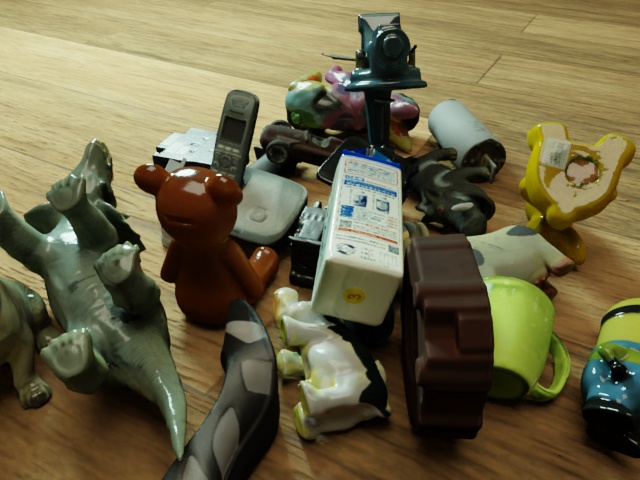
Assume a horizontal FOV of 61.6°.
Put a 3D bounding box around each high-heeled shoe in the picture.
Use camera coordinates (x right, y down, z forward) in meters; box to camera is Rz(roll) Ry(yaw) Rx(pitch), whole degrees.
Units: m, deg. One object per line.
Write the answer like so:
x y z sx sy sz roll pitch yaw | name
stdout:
-0.100 0.154 0.443 0.145 0.086 0.249 -8 43 -15 | high-heeled shoe

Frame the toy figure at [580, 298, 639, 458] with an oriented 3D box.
0.298 0.118 0.511 0.089 0.082 0.180 31 48 32 | toy figure

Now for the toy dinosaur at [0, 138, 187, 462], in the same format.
-0.210 0.059 0.528 0.131 0.192 0.405 -31 61 -8 | toy dinosaur

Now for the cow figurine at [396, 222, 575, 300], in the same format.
0.173 0.028 0.628 0.195 0.085 0.127 -13 44 -14 | cow figurine

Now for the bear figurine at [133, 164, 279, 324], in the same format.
-0.117 -0.009 0.575 0.120 0.195 0.132 5 35 10 | bear figurine

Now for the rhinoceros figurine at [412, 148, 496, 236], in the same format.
0.183 -0.066 0.765 0.112 0.073 0.190 -9 37 -16 | rhinoceros figurine

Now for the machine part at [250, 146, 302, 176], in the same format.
-0.088 -0.115 0.859 0.084 0.039 0.139 23 39 15 | machine part

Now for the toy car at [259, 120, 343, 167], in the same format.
0.004 -0.142 0.855 0.202 0.053 0.089 14 32 -8 | toy car

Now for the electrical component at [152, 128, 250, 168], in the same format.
-0.194 -0.128 0.854 0.134 0.058 0.115 12 35 15 | electrical component

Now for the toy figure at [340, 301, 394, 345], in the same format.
0.047 0.049 0.614 0.064 0.057 0.155 -10 38 -3 | toy figure

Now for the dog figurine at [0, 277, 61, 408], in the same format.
-0.323 0.049 0.495 0.121 0.190 0.173 -17 38 -24 | dog figurine

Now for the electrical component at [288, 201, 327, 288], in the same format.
-0.001 -0.002 0.675 0.048 0.074 0.119 11 34 13 | electrical component

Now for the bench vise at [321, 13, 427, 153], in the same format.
0.092 -0.225 0.826 0.129 0.240 0.224 -6 13 -12 | bench vise

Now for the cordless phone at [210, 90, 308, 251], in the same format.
-0.079 -0.091 0.690 0.147 0.184 0.088 19 15 24 | cordless phone

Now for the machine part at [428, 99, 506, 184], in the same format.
0.244 -0.171 0.907 0.079 0.079 0.243 -4 36 -7 | machine part

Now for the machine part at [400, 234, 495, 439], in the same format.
0.105 0.084 0.481 0.056 0.179 0.179 -1 36 3 | machine part

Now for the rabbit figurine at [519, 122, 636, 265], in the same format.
0.317 -0.050 0.698 0.122 0.173 0.162 7 81 10 | rabbit figurine

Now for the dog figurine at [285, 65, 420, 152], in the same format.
0.069 -0.225 0.958 0.219 0.108 0.191 32 45 32 | dog figurine

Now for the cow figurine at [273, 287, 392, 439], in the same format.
0.007 0.106 0.528 0.098 0.068 0.167 -4 39 -16 | cow figurine

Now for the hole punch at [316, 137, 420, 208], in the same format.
0.063 -0.068 0.752 0.116 0.092 0.142 26 49 19 | hole punch
